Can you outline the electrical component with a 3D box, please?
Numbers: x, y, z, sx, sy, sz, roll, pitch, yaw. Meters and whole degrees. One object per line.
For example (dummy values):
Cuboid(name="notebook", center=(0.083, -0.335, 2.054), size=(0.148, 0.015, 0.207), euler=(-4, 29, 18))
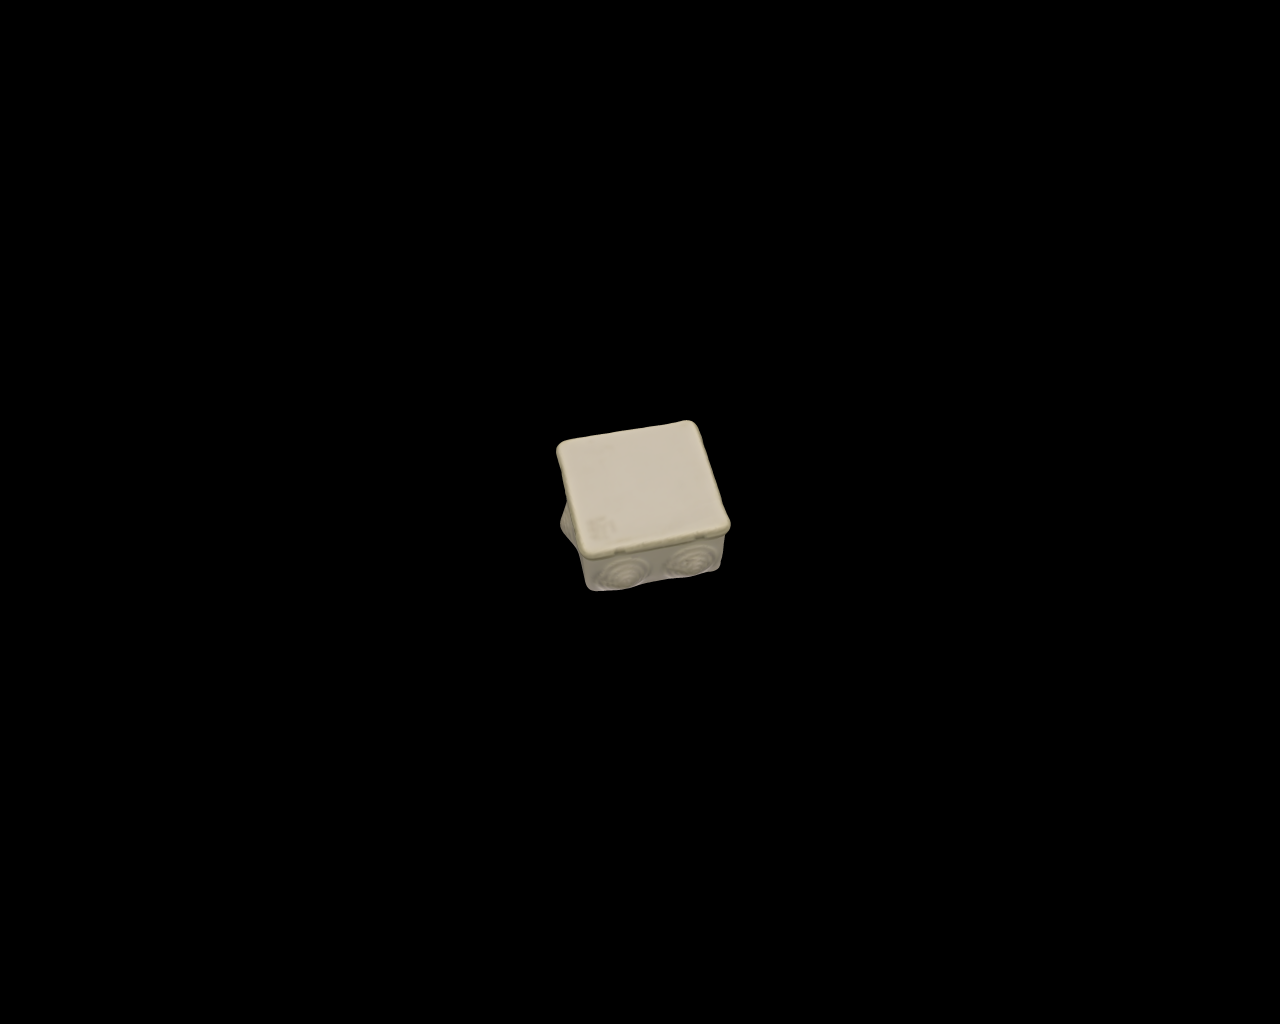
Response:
Cuboid(name="electrical component", center=(0.001, -0.003, 0.650), size=(0.100, 0.100, 0.048), euler=(-10, -36, -7))
